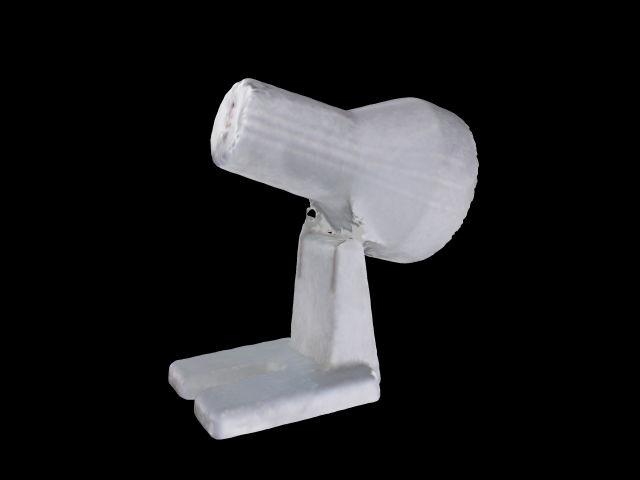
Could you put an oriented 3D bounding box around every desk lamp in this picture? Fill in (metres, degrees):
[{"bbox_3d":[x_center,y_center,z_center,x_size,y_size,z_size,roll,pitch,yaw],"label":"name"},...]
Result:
[{"bbox_3d":[0.004,0.001,0.400,0.204,0.213,0.117,-5,10,-32],"label":"desk lamp"}]
